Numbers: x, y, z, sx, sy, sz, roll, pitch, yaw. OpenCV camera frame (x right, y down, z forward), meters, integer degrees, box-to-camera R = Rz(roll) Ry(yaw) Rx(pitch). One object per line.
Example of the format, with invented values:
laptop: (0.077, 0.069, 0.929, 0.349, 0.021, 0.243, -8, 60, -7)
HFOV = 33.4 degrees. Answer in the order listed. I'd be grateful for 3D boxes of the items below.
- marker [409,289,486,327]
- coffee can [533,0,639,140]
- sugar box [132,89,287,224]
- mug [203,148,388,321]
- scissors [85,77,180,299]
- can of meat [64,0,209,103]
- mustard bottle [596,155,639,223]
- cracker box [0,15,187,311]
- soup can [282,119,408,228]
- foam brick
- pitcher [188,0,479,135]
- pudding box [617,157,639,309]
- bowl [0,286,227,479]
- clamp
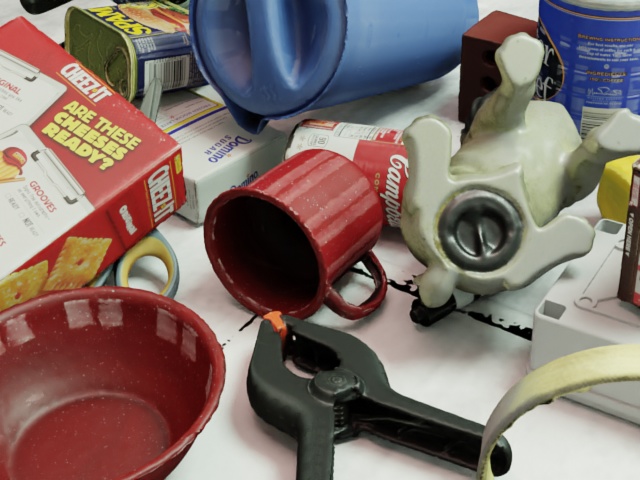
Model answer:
marker: (0.106, 0.025, 0.678, 0.121, 0.020, 0.020, -25, 41, -26)
coffee can: (0.207, -0.129, 0.776, 0.103, 0.140, 0.103, -3, 36, 2)
sugar box: (-0.118, -0.077, 0.818, 0.176, 0.048, 0.093, 31, 47, 34)
mug: (-0.004, 0.001, 0.674, 0.117, 0.093, 0.081, 42, 44, 8)
scissors: (-0.116, -0.026, 0.724, 0.096, 0.016, 0.201, 19, 60, 13)
can of meat: (-0.137, -0.149, 0.830, 0.083, 0.057, 0.102, -17, 36, -36)
mustard bottle: (0.289, -0.029, 0.701, 0.191, 0.058, 0.096, -10, 37, -8)
cracker box: (-0.216, -0.024, 0.670, 0.164, 0.072, 0.213, 39, 63, 21)
soup can: (0.032, -0.046, 0.740, 0.102, 0.068, 0.068, 9, 38, 19)
foam brick: (0.145, -0.131, 0.838, 0.053, 0.078, 0.051, 23, 42, 32)
pitcher: (0.028, -0.177, 0.808, 0.149, 0.145, 0.242, -23, -2, 35)
pudding box: (0.209, -0.020, 0.571, 0.113, 0.090, 0.039, -29, 41, -29)
bowl: (-0.128, 0.095, 0.573, 0.162, 0.055, 0.162, -3, 36, 2)
clamp: (0.004, 0.095, 0.572, 0.120, 0.039, 0.172, -15, 30, -35)
